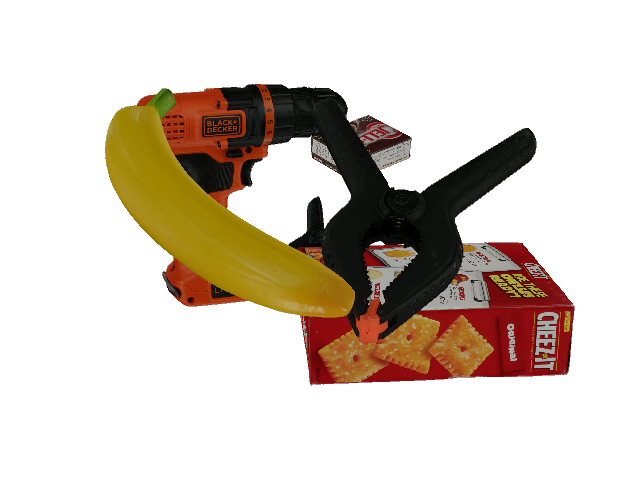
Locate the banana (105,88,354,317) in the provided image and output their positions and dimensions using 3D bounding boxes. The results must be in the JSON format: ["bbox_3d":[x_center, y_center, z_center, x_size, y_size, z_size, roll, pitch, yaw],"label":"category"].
[{"bbox_3d":[-0.063,-0.020,0.566,0.069,0.198,0.037,-28,-34,-21],"label":"banana"}]

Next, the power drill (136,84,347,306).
[{"bbox_3d":[-0.067,-0.042,0.922,0.184,0.188,0.057,-5,21,-18],"label":"power drill"}]

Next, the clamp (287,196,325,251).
[{"bbox_3d":[0.016,0.004,1.198,0.120,0.039,0.171,-4,36,28],"label":"clamp"}]

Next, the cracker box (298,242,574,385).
[{"bbox_3d":[0.090,0.060,0.923,0.213,0.072,0.164,-1,19,-4],"label":"cracker box"}]

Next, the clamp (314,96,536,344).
[{"bbox_3d":[0.047,-0.022,0.738,0.165,0.209,0.036,15,-39,15],"label":"clamp"}]

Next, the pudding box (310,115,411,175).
[{"bbox_3d":[0.056,-0.129,1.484,0.113,0.039,0.090,-26,40,-32],"label":"pudding box"}]
